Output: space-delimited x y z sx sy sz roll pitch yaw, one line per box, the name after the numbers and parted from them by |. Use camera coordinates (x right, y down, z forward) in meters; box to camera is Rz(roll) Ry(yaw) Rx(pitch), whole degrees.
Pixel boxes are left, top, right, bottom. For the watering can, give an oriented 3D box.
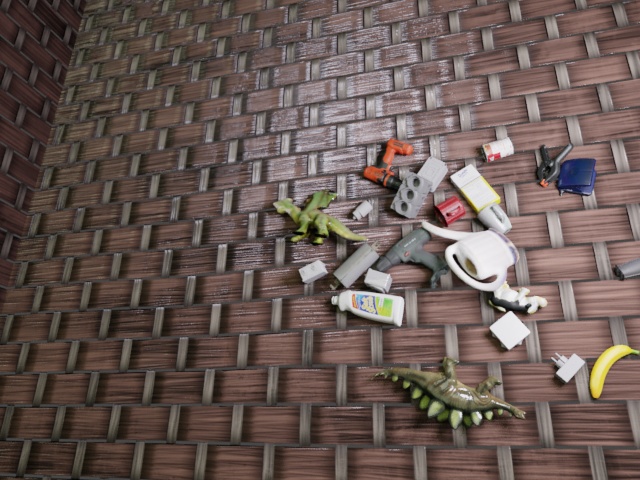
0.514 0.023 1.737 0.225 0.354 0.101 -21 -39 -15 | watering can

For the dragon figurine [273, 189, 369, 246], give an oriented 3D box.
0.006 -0.100 1.983 0.410 0.248 0.120 4 -29 17 | dragon figurine
